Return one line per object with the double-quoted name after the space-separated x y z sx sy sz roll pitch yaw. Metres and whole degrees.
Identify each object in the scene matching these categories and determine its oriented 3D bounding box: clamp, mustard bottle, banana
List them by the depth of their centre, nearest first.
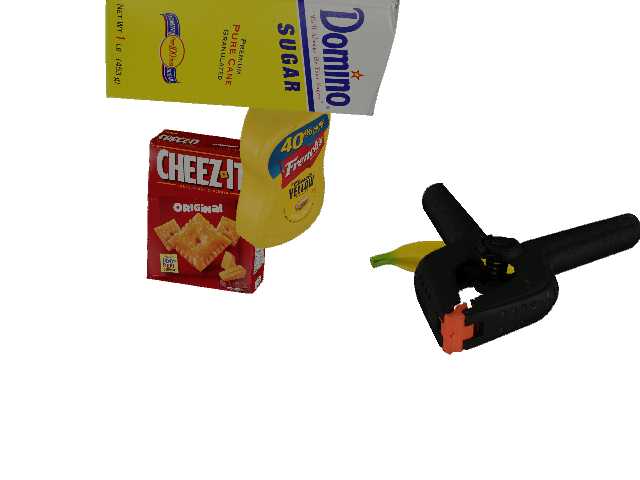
0.114 0.013 0.737 0.165 0.036 0.209 13 30 28 "clamp"
-0.032 -0.087 0.975 0.058 0.192 0.096 36 51 28 "mustard bottle"
0.145 0.034 1.037 0.198 0.037 0.069 15 43 40 "banana"

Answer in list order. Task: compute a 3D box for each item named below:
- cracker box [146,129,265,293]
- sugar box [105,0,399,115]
-0.162 -0.039 1.531 0.164 0.214 0.072 9 22 10 "cracker box"
-0.045 -0.129 0.671 0.176 0.048 0.093 4 -40 -7 "sugar box"
